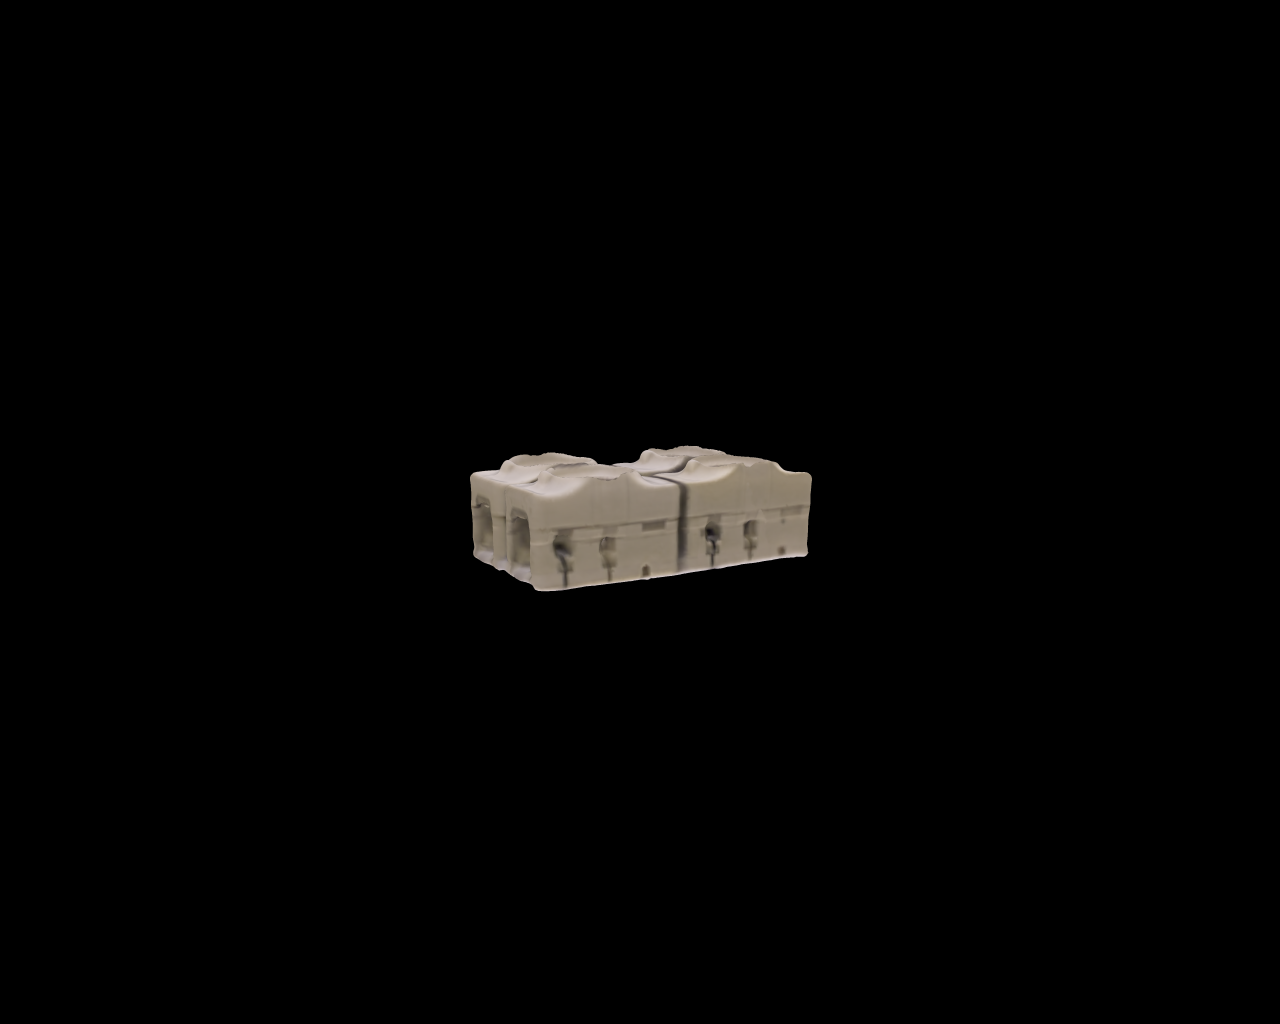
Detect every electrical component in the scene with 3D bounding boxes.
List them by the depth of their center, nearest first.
[{"bbox_3d":[0.001,-0.003,0.650,0.186,0.060,0.105,-6,12,-28],"label":"electrical component"}]
